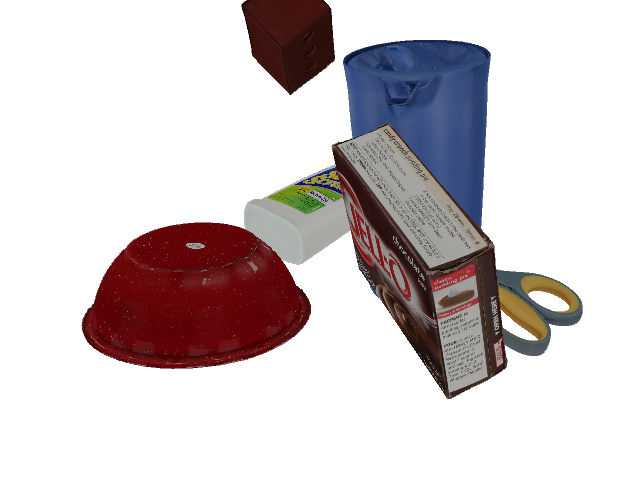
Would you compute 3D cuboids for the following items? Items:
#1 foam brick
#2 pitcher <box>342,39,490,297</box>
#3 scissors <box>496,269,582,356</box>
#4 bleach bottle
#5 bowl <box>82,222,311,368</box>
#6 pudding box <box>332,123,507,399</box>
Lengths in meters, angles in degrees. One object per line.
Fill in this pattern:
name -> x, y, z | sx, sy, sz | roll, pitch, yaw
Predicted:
foam brick -> -0.025, -0.168, 0.863 | 0.053, 0.051, 0.078 | -39, -19, -11
pitcher -> 0.098, -0.067, 1.021 | 0.149, 0.243, 0.145 | -16, 27, -26
scissors -> 0.135, 0.020, 0.872 | 0.096, 0.016, 0.202 | -10, 41, -24
bleach bottle -> 0.025, -0.060, 1.355 | 0.103, 0.068, 0.250 | 25, 43, 34
bowl -> -0.087, 0.028, 0.746 | 0.162, 0.055, 0.162 | -2, 22, 0
pudding box -> 0.049, 0.008, 0.534 | 0.039, 0.090, 0.114 | -25, 43, -10
